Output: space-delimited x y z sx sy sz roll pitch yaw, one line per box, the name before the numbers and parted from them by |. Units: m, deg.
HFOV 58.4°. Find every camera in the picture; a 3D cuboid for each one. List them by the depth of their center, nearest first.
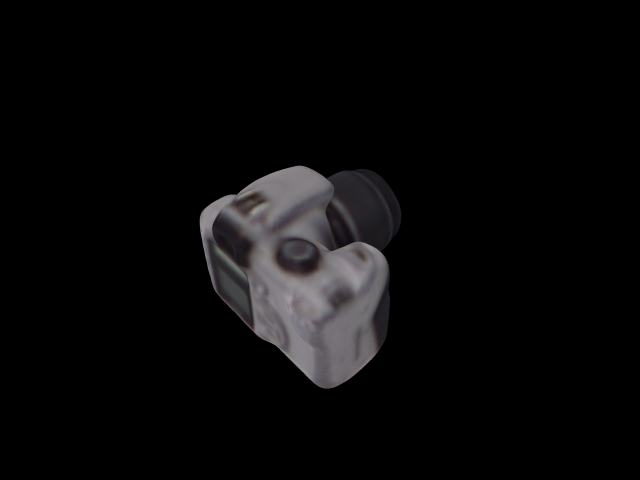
camera | 0.004 0.001 0.400 0.137 0.101 0.142 -31 50 -30
